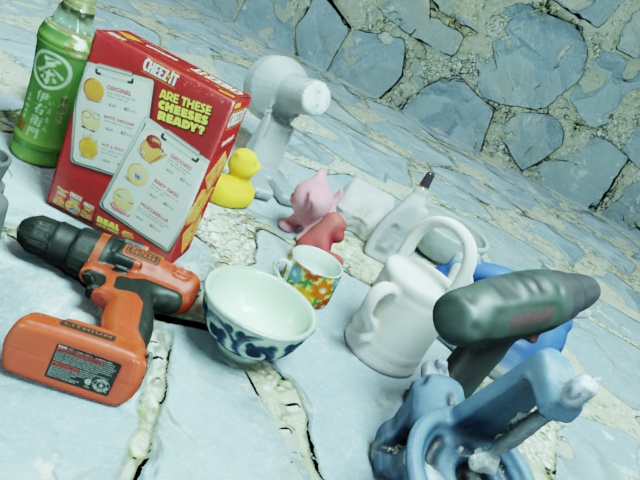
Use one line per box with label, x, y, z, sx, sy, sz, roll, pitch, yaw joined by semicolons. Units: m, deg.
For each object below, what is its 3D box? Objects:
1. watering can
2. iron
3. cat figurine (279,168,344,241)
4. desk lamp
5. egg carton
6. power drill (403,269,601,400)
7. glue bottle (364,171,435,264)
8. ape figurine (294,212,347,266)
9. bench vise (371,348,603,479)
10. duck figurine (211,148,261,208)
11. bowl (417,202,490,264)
watering can;0.120;0.058;0.689;0.100;0.194;0.173;34;23;15
iron;0.244;0.094;0.823;0.258;0.141;0.119;33;23;12
cat figurine;-0.004;-0.055;0.889;0.067;0.117;0.128;39;25;24
desk lamp;-0.068;-0.201;1.003;0.118;0.213;0.202;10;28;-36
egg carton;0.082;-0.056;1.051;0.107;0.069;0.150;27;23;-2
power drill;0.190;0.117;0.625;0.230;0.208;0.075;7;31;-41
glue bottle;0.143;-0.037;0.944;0.078;0.173;0.037;27;23;-2
ape figurine;0.007;0.003;0.813;0.076;0.092;0.077;22;23;-14
bench vise;0.114;0.149;0.457;0.122;0.219;0.207;15;26;-29
duck figurine;-0.131;-0.102;0.887;0.077;0.086;0.105;36;24;19
bowl;0.235;0.000;1.097;0.168;0.074;0.167;24;23;-10
